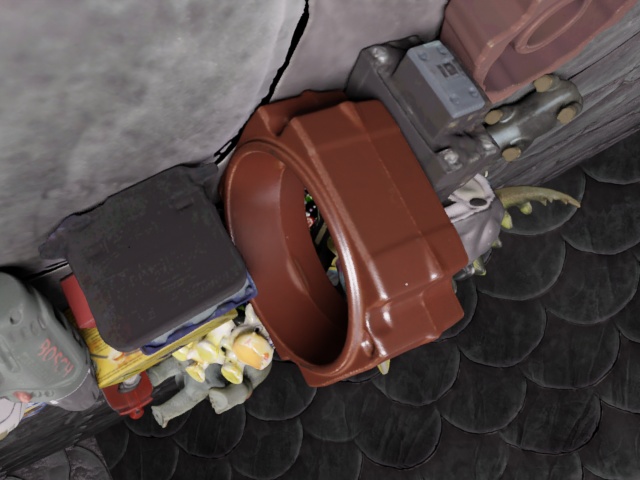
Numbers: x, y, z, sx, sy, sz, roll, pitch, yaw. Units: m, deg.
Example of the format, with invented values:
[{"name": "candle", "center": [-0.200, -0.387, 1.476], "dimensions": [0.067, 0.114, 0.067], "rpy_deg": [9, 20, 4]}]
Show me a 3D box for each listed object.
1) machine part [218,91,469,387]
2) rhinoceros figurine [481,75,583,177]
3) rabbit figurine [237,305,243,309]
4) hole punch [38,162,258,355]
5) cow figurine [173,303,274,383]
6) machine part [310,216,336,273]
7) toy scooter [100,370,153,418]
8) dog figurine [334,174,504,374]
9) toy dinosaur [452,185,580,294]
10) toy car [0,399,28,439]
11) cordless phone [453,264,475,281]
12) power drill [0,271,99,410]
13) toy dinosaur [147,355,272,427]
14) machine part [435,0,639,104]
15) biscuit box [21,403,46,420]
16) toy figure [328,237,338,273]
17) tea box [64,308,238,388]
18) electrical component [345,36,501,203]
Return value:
[{"name": "machine part", "center": [0.002, 0.005, 0.424], "dimensions": [0.087, 0.201, 0.201], "rpy_deg": [-19, 167, -31]}, {"name": "rhinoceros figurine", "center": [0.269, -0.155, 0.753], "dimensions": [0.190, 0.073, 0.112], "rpy_deg": [-37, 178, 30]}, {"name": "rabbit figurine", "center": [-0.082, 0.099, 0.897], "dimensions": [0.121, 0.159, 0.170], "rpy_deg": [-11, 147, -31]}, {"name": "hole punch", "center": [-0.118, 0.019, 0.413], "dimensions": [0.142, 0.116, 0.092], "rpy_deg": [-29, 163, -5]}, {"name": "cow figurine", "center": [-0.102, 0.118, 0.653], "dimensions": [0.167, 0.068, 0.098], "rpy_deg": [-13, -151, 44]}, {"name": "machine part", "center": [-0.001, -0.002, 0.668], "dimensions": [0.138, 0.039, 0.084], "rpy_deg": [85, 25, -66]}, {"name": "toy scooter", "center": [-0.270, 0.174, 0.729], "dimensions": [0.075, 0.135, 0.184], "rpy_deg": [-21, 166, -28]}, {"name": "dog figurine", "center": [0.084, 0.039, 0.565], "dimensions": [0.192, 0.109, 0.219], "rpy_deg": [-9, 130, -11]}, {"name": "toy dinosaur", "center": [0.201, -0.008, 0.918], "dimensions": [0.105, 0.198, 0.471], "rpy_deg": [-24, 171, -38]}, {"name": "toy car", "center": [-0.356, 0.163, 0.538], "dimensions": [0.161, 0.103, 0.109], "rpy_deg": [-15, 164, -45]}, {"name": "cordless phone", "center": [0.182, -0.036, 0.764], "dimensions": [0.089, 0.184, 0.146], "rpy_deg": [-20, 168, -23]}, {"name": "power drill", "center": [-0.290, 0.138, 0.440], "dimensions": [0.207, 0.086, 0.231], "rpy_deg": [-27, 150, -30]}, {"name": "toy dinosaur", "center": [-0.153, 0.195, 0.858], "dimensions": [0.405, 0.131, 0.192], "rpy_deg": [-16, -171, 42]}, {"name": "machine part", "center": [0.167, -0.175, 0.401], "dimensions": [0.179, 0.056, 0.179], "rpy_deg": [-28, 169, -6]}, {"name": "biscuit box", "center": [-0.385, 0.189, 0.699], "dimensions": [0.059, 0.063, 0.202], "rpy_deg": [-20, 168, -45]}, {"name": "toy figure", "center": [0.017, 0.013, 0.857], "dimensions": [0.089, 0.082, 0.180], "rpy_deg": [2, 176, -1]}, {"name": "tea box", "center": [-0.191, 0.084, 0.602], "dimensions": [0.170, 0.098, 0.068], "rpy_deg": [-29, 170, 13]}, {"name": "electrical component", "center": [0.068, -0.084, 0.411], "dimensions": [0.058, 0.115, 0.134], "rpy_deg": [-27, 165, -26]}]
